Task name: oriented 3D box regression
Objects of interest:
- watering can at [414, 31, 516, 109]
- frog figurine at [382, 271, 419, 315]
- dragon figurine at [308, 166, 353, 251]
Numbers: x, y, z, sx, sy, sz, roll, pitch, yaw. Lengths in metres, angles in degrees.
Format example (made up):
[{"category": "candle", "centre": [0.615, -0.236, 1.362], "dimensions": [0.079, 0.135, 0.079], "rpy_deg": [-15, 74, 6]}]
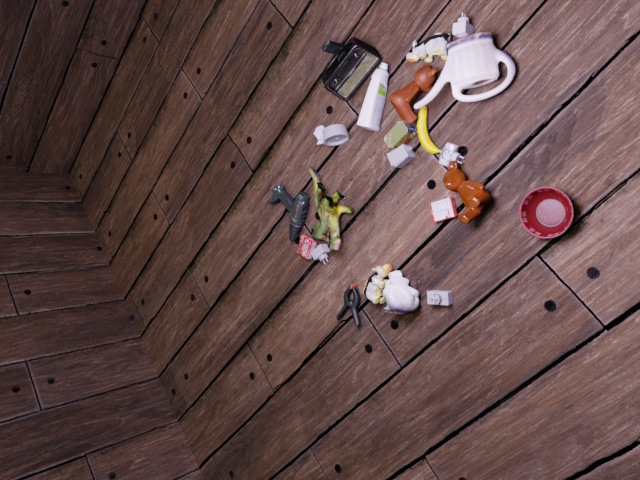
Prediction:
[{"category": "watering can", "centre": [0.473, -0.570, 1.738], "dimensions": [0.346, 0.104, 0.225], "rpy_deg": [-7, 86, 26]}, {"category": "frog figurine", "centre": [0.301, 0.194, 1.910], "dimensions": [0.137, 0.122, 0.160], "rpy_deg": [4, 84, 8]}, {"category": "dragon figurine", "centre": [0.007, -0.109, 2.170], "dimensions": [0.419, 0.122, 0.238], "rpy_deg": [57, 132, 43]}]
